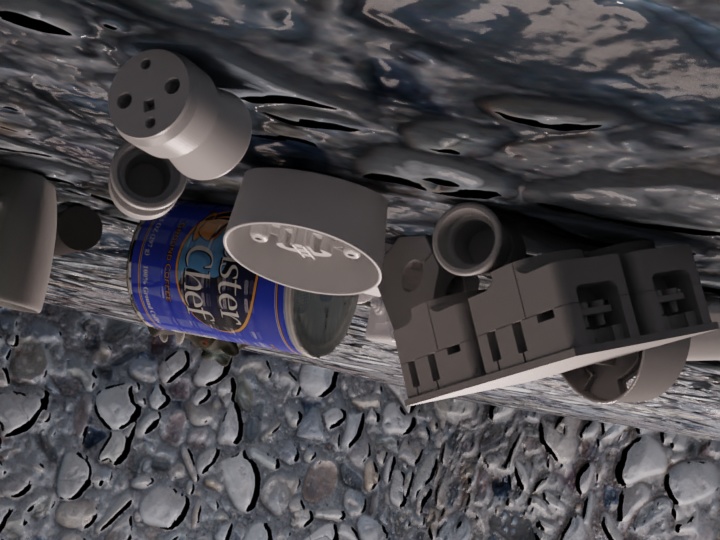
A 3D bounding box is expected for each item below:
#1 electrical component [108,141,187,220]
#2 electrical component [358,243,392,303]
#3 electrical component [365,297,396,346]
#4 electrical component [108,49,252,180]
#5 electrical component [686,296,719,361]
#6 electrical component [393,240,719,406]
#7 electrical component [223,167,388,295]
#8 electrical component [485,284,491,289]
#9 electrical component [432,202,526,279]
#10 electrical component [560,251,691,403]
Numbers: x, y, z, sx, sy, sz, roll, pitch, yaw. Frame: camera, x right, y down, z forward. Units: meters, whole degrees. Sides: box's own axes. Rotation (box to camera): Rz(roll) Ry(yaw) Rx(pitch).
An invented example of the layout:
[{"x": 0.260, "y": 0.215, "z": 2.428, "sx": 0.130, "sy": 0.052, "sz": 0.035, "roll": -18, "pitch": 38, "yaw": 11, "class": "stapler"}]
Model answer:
[{"x": -0.130, "y": -0.055, "z": 0.653, "sx": 0.045, "sy": 0.045, "sz": 0.055, "roll": 13, "pitch": 172, "yaw": -13, "class": "electrical component"}, {"x": 0.000, "y": 0.000, "z": 0.855, "sx": 0.066, "sy": 0.048, "sz": 0.055, "roll": 13, "pitch": 164, "yaw": -13, "class": "electrical component"}, {"x": 0.048, "y": 0.043, "z": 1.021, "sx": 0.096, "sy": 0.061, "sz": 0.061, "roll": 15, "pitch": 171, "yaw": -25, "class": "electrical component"}, {"x": -0.080, "y": -0.069, "z": 0.482, "sx": 0.045, "sy": 0.045, "sz": 0.055, "roll": 8, "pitch": 171, "yaw": 23, "class": "electrical component"}, {"x": 0.234, "y": 0.039, "z": 0.779, "sx": 0.077, "sy": 0.043, "sz": 0.079, "roll": -1, "pitch": -169, "yaw": -4, "class": "electrical component"}, {"x": 0.111, "y": 0.034, "z": 0.670, "sx": 0.105, "sy": 0.060, "sz": 0.186, "roll": -7, "pitch": 169, "yaw": -29, "class": "electrical component"}, {"x": -0.031, "y": -0.024, "z": 0.655, "sx": 0.099, "sy": 0.064, "sz": 0.099, "roll": 11, "pitch": 172, "yaw": 2, "class": "electrical component"}, {"x": 0.125, "y": 0.028, "z": 0.873, "sx": 0.043, "sy": 0.043, "sz": 0.081, "roll": 16, "pitch": 171, "yaw": -28, "class": "electrical component"}, {"x": 0.077, "y": -0.014, "z": 0.662, "sx": 0.044, "sy": 0.044, "sz": 0.065, "roll": 7, "pitch": 176, "yaw": 28, "class": "electrical component"}, {"x": 0.170, "y": 0.040, "z": 0.720, "sx": 0.064, "sy": 0.099, "sz": 0.099, "roll": 9, "pitch": 175, "yaw": -29, "class": "electrical component"}]
